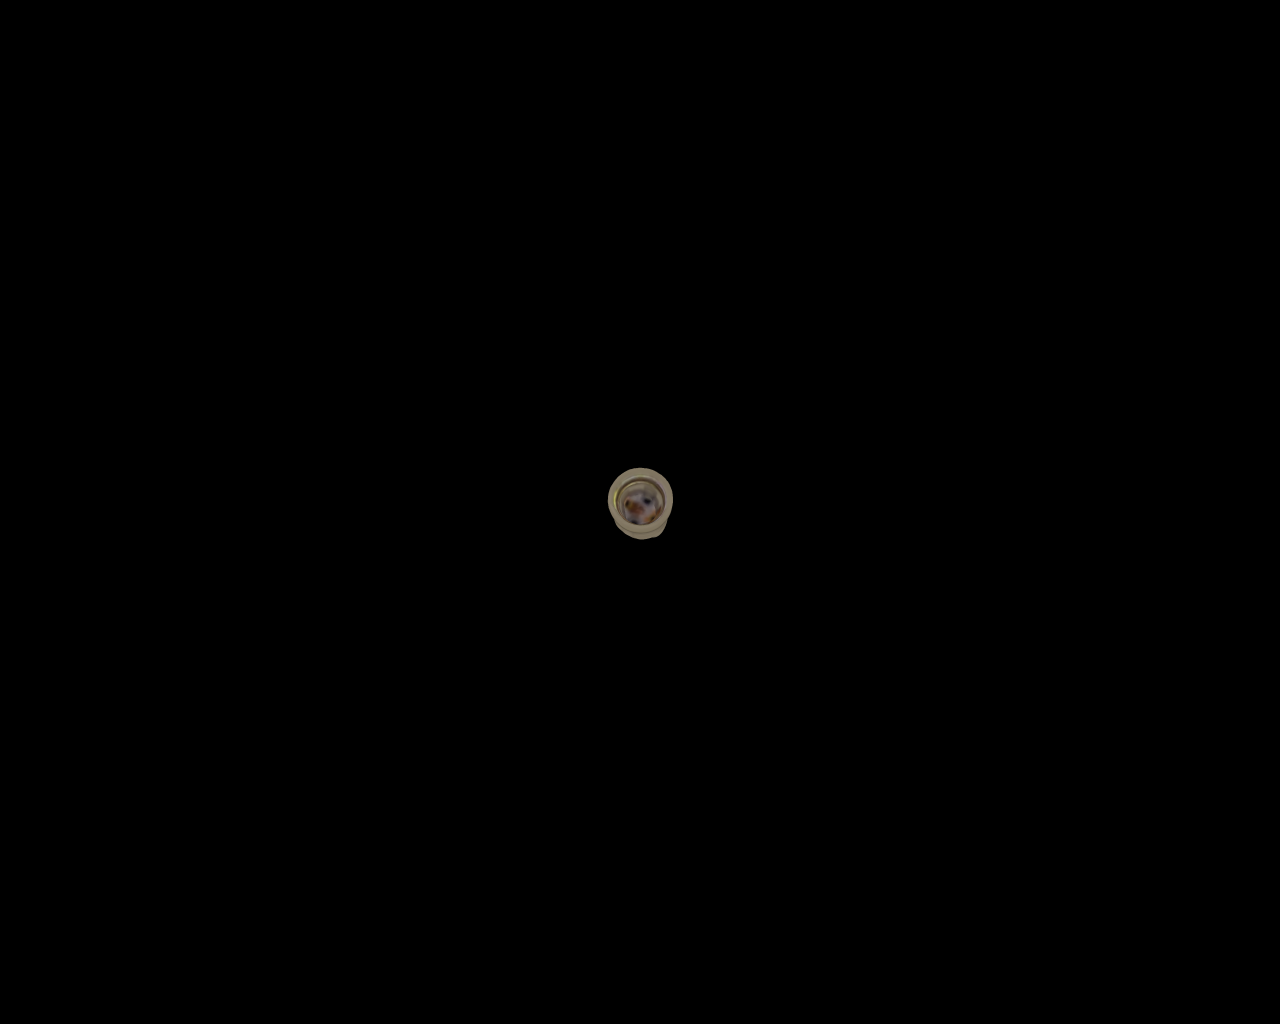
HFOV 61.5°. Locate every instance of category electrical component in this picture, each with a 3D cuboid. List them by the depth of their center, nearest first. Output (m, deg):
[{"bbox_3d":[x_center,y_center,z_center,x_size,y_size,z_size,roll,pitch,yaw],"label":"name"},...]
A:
[{"bbox_3d":[0.001,-0.003,0.650,0.040,0.040,0.046,0,-15,0],"label":"electrical component"}]
